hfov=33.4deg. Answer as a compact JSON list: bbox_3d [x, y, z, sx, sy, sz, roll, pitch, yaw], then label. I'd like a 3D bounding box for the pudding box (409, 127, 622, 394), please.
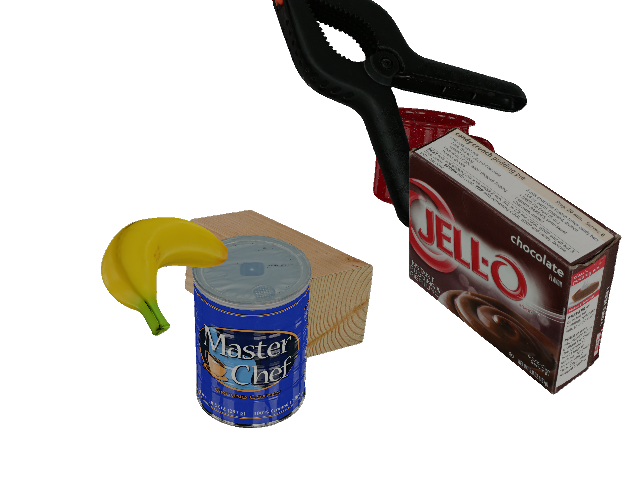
[{"bbox_3d":[0.092,0.008,0.536,0.039,0.090,0.114,-32,50,-25],"label":"pudding box"}]

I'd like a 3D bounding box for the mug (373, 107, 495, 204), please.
[{"bbox_3d":[0.105,-0.075,0.995,0.117,0.081,0.093,10,15,13],"label":"mug"}]

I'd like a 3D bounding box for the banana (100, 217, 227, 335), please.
[{"bbox_3d":[-0.115,0.015,0.769,0.037,0.069,0.197,-33,7,15],"label":"banana"}]

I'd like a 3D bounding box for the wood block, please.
[{"bbox_3d":[-0.050,0.042,1.159,0.090,0.090,0.206,-10,24,-41],"label":"wood block"}]

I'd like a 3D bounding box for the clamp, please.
[{"bbox_3d":[0.042,-0.115,0.800,0.210,0.164,0.036,36,-32,-4],"label":"clamp"}]

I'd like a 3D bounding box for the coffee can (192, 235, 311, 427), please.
[{"bbox_3d":[-0.062,0.081,0.953,0.103,0.140,0.103,2,34,-1],"label":"coffee can"}]
